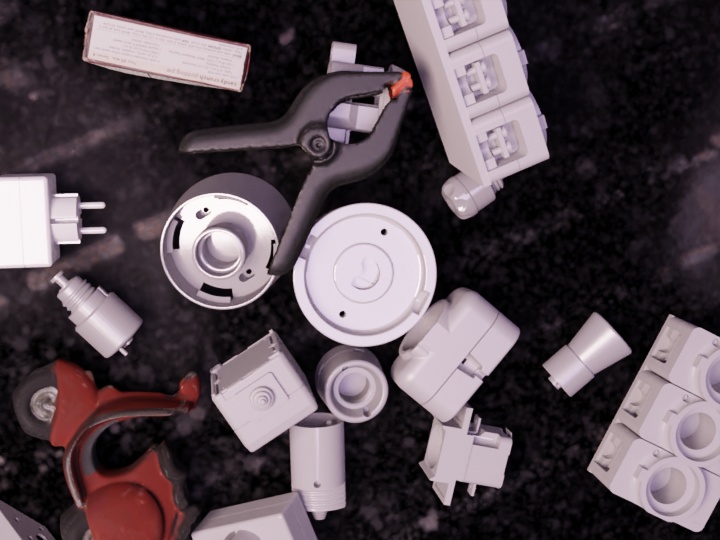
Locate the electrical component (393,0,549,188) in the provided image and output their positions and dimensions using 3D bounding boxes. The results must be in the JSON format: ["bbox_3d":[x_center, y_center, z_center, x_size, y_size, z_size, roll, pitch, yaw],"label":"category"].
[{"bbox_3d":[0.083,-0.149,0.791,0.062,0.089,0.150,-23,111,-5],"label":"electrical component"}]

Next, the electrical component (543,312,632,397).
[{"bbox_3d":[0.182,0.071,0.875,0.065,0.044,0.044,-42,102,4],"label":"electrical component"}]

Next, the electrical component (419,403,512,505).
[{"bbox_3d":[0.087,0.147,0.871,0.064,0.042,0.081,11,97,-11],"label":"electrical component"}]

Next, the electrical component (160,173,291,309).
[{"bbox_3d":[-0.101,-0.021,0.821,0.099,0.064,0.099,1,106,3],"label":"electrical component"}]

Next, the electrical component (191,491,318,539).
[{"bbox_3d":[-0.087,0.215,0.824,0.083,0.075,0.047,-17,102,22],"label":"electrical component"}]

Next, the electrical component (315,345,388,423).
[{"bbox_3d":[-0.006,0.090,0.846,0.055,0.047,0.055,-1,98,-8],"label":"electrical component"}]

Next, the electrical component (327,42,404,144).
[{"bbox_3d":[0.003,-0.128,0.812,0.057,0.058,0.078,7,97,-6],"label":"electrical component"}]

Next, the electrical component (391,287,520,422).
[{"bbox_3d":[0.071,0.063,0.849,0.059,0.054,0.095,40,89,-10],"label":"electrical component"}]

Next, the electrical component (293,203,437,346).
[{"bbox_3d":[0.000,0.000,0.827,0.108,0.060,0.108,-1,98,-8],"label":"electrical component"}]

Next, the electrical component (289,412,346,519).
[{"bbox_3d":[-0.033,0.158,0.854,0.043,0.043,0.081,-3,99,-8],"label":"electrical component"}]

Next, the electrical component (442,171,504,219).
[{"bbox_3d":[0.096,-0.069,0.845,0.061,0.035,0.035,-35,101,-4],"label":"electrical component"}]

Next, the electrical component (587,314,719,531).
[{"bbox_3d":[0.268,0.126,0.884,0.089,0.061,0.150,26,94,-10],"label":"electrical component"}]

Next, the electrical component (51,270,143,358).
[{"bbox_3d":[-0.201,0.031,0.813,0.040,0.040,0.078,-45,101,0],"label":"electrical component"}]

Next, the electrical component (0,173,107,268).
[{"bbox_3d":[-0.227,-0.038,0.796,0.077,0.047,0.065,-2,98,-8],"label":"electrical component"}]

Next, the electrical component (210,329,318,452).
[{"bbox_3d":[-0.071,0.094,0.812,0.062,0.096,0.061,-33,102,-2],"label":"electrical component"}]
